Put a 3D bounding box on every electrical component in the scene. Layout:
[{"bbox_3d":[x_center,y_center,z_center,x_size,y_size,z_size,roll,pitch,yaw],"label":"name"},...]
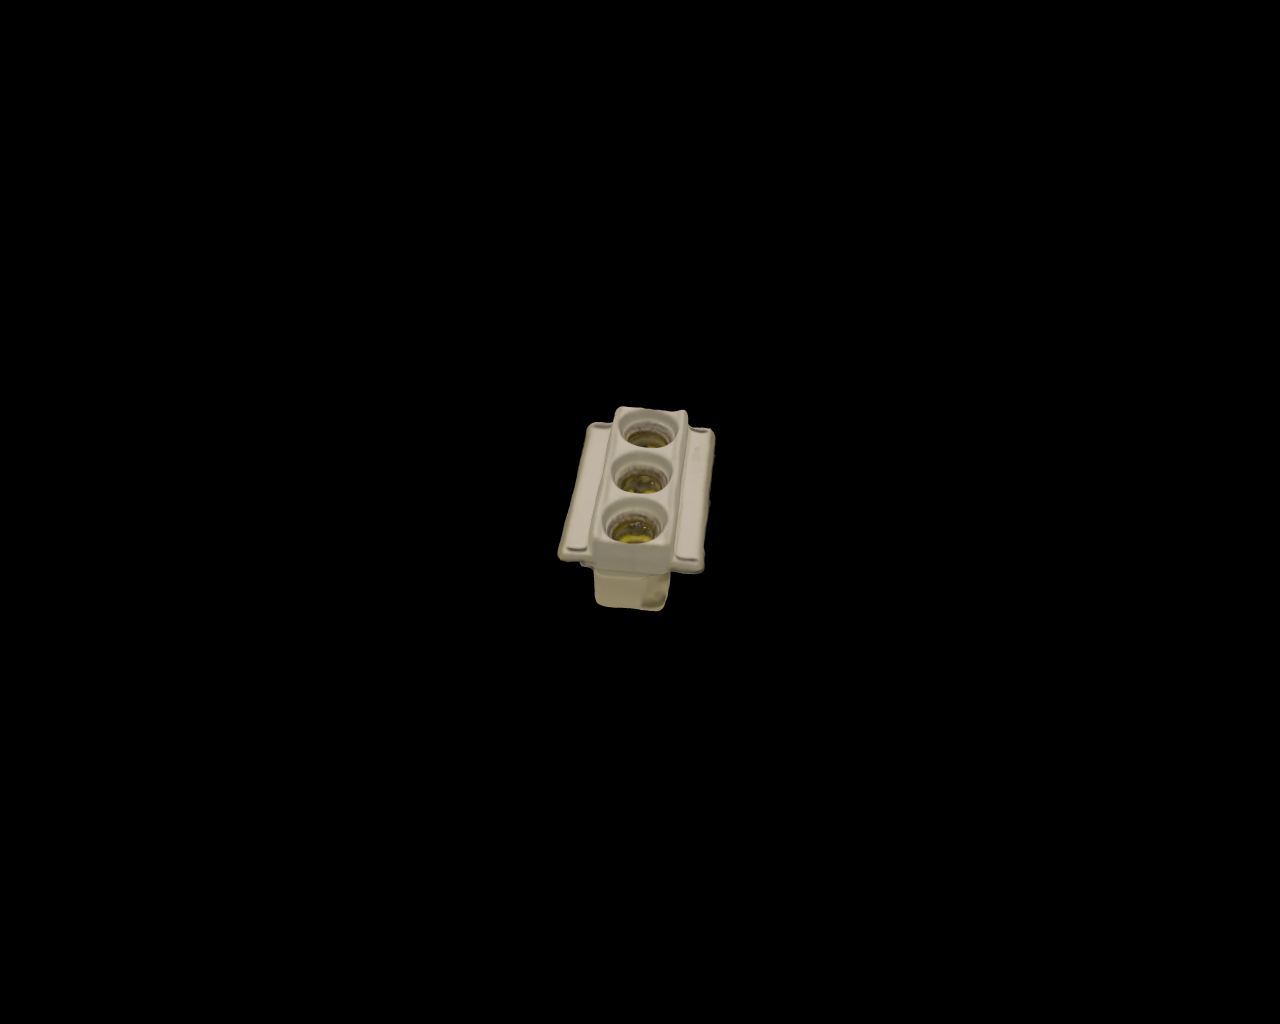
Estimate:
[{"bbox_3d":[0.001,-0.003,0.650,0.079,0.063,0.121,4,44,4],"label":"electrical component"}]
